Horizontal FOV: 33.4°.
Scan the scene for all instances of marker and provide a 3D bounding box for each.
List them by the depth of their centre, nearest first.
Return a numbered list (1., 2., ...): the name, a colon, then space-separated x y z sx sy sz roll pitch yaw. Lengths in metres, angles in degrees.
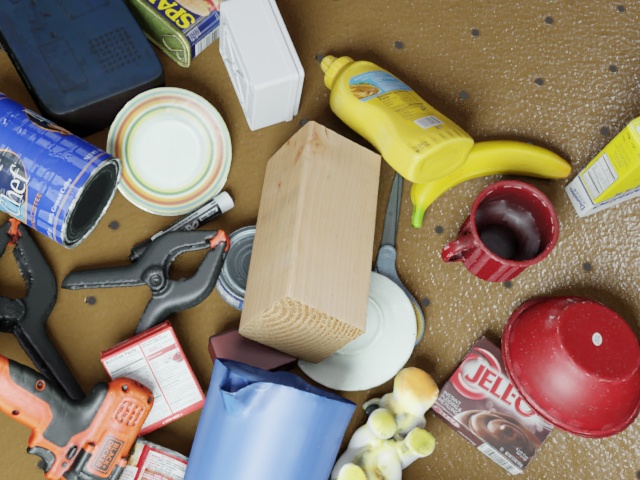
1. marker: -0.143 -0.011 1.097 0.121 0.020 0.020 -33 79 -16

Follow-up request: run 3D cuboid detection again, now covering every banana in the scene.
1. banana: 0.175 -0.073 1.157 0.197 0.037 0.069 -19 92 -13

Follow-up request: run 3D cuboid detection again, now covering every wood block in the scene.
1. wood block: -0.007 0.001 1.037 0.090 0.090 0.206 24 52 -24

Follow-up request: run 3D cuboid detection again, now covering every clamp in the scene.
1. clamp: -0.291 0.079 1.024 0.164 0.036 0.210 16 56 -22
2. clamp: -0.158 0.054 1.050 0.171 0.039 0.120 -27 85 3

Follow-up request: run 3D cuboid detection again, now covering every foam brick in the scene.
1. foam brick: -0.066 0.112 1.048 0.078 0.053 0.051 -19 75 -13

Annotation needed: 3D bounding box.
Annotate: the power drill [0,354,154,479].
1. power drill: -0.264 0.180 0.949 0.187 0.057 0.184 30 87 -25

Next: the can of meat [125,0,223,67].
1. can of meat: -0.149 -0.251 1.157 0.102 0.057 0.083 41 68 13

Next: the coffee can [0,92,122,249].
1. coffee can: -0.281 -0.069 1.049 0.140 0.103 0.102 29 70 6

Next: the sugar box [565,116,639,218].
1. sugar box: 0.330 -0.083 1.105 0.093 0.176 0.048 -20 73 -14

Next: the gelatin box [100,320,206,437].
1. gelatin box: -0.159 0.132 1.019 0.073 0.030 0.089 -25 102 -9

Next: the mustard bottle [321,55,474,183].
1. mustard bottle: 0.067 -0.138 1.132 0.096 0.058 0.192 -19 52 -39

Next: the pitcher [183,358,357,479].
1. pitcher: -0.059 0.236 0.953 0.149 0.145 0.243 19 86 -13

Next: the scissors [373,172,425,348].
1. scissors: 0.085 0.031 1.116 0.096 0.016 0.201 25 70 3

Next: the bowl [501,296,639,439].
1. bowl: 0.266 0.114 1.069 0.162 0.055 0.162 10 53 -14

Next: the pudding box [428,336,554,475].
1. pudding box: 0.178 0.166 1.070 0.113 0.039 0.090 39 69 5

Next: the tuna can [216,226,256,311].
1. tuna can: -0.065 0.029 1.087 0.086 0.034 0.086 3 70 -7

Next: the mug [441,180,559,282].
1. mug: 0.180 -0.001 1.106 0.117 0.081 0.093 -20 75 -15

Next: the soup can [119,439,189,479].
1. soup can: -0.158 0.244 0.981 0.068 0.068 0.102 22 70 0
